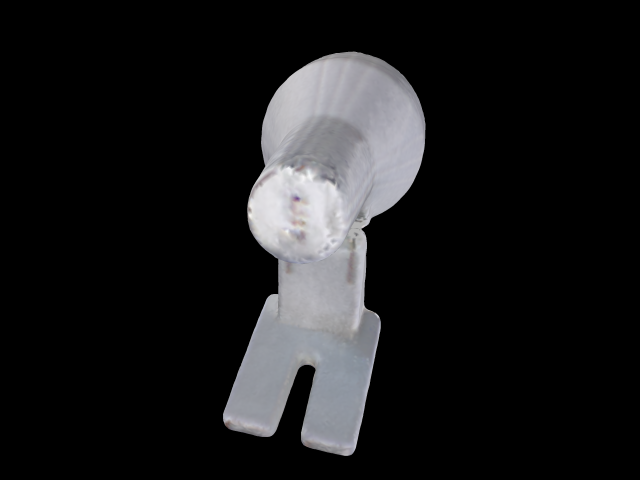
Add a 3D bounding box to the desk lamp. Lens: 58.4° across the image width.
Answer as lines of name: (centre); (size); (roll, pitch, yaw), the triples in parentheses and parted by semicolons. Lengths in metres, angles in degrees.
desk lamp: (0.004, 0.001, 0.400); (0.117, 0.214, 0.203); (8, 44, 9)
